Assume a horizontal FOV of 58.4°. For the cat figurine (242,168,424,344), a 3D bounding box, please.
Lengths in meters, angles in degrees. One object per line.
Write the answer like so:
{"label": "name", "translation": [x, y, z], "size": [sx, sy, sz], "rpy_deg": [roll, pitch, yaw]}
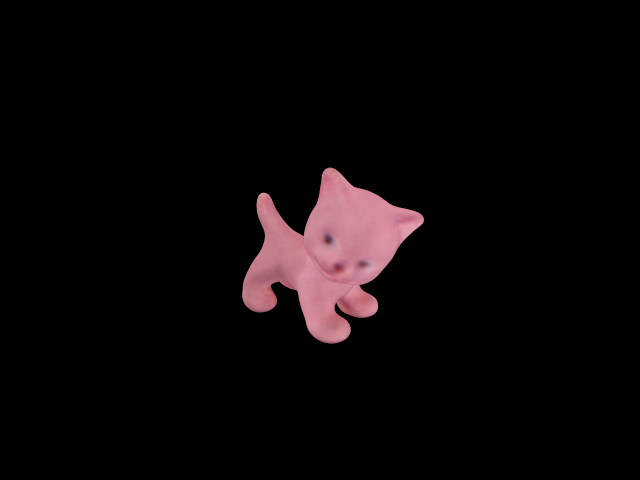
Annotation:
{"label": "cat figurine", "translation": [0.004, 0.001, 0.400], "size": [0.127, 0.118, 0.067], "rpy_deg": [17, 29, 33]}
